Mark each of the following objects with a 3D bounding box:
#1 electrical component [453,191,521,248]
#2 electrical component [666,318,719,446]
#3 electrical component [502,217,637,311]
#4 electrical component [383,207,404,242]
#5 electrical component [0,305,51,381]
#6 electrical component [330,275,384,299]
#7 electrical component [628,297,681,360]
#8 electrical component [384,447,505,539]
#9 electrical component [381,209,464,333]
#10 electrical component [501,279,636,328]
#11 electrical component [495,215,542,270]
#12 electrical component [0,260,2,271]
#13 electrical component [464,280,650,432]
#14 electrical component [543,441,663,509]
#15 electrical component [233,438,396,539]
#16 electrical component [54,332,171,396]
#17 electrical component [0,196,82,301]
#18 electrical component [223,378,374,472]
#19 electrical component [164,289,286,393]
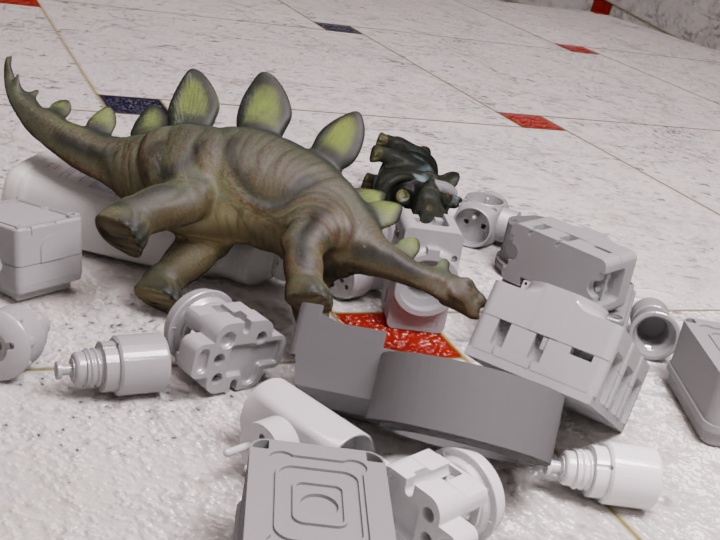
[{"bbox_3d":[0.145,-0.050,1.134,0.079,0.044,0.077,18,22,17],"label":"electrical component"},{"bbox_3d":[0.293,0.090,0.837,0.078,0.057,0.113,9,21,-4],"label":"electrical component"},{"bbox_3d":[0.169,-0.004,0.863,0.089,0.050,0.056,27,27,37],"label":"electrical component"},{"bbox_3d":[0.021,-0.040,1.055,0.040,0.040,0.078,19,23,21],"label":"electrical component"},{"bbox_3d":[-0.230,0.044,0.721,0.048,0.048,0.062,15,15,9],"label":"electrical component"},{"bbox_3d":[0.000,0.000,0.939,0.045,0.045,0.055,28,28,37],"label":"electrical component"},{"bbox_3d":[0.257,0.048,0.948,0.044,0.044,0.065,14,17,7],"label":"electrical component"},{"bbox_3d":[0.044,0.133,0.609,0.057,0.058,0.078,-13,32,-41],"label":"electrical component"},{"bbox_3d":[0.051,0.002,0.896,0.050,0.089,0.055,7,22,-9],"label":"electrical component"},{"bbox_3d":[0.170,0.037,0.910,0.109,0.056,0.109,16,22,14],"label":"electrical component"},{"bbox_3d":[0.177,-0.019,1.062,0.080,0.051,0.080,9,21,-4],"label":"electrical component"},{"bbox_3d":[-0.283,0.012,0.754,0.058,0.057,0.078,5,22,-16],"label":"electrical component"},{"bbox_3d":[0.143,0.059,0.746,0.089,0.061,0.150,21,-6,25],"label":"electrical component"},{"bbox_3d":[0.157,0.130,0.692,0.078,0.040,0.040,8,21,-6],"label":"electrical component"},{"bbox_3d":[-0.025,0.143,0.550,0.078,0.057,0.113,8,21,-7],"label":"electrical component"},{"bbox_3d":[-0.161,0.063,0.709,0.078,0.040,0.040,-2,25,-29],"label":"electrical component"},{"bbox_3d":[-0.271,-0.018,0.842,0.096,0.061,0.062,15,21,34],"label":"electrical component"},{"bbox_3d":[-0.046,0.105,0.651,0.077,0.044,0.079,28,27,37],"label":"electrical component"},{"bbox_3d":[-0.100,0.048,0.753,0.078,0.058,0.057,-4,27,-45],"label":"electrical component"}]
